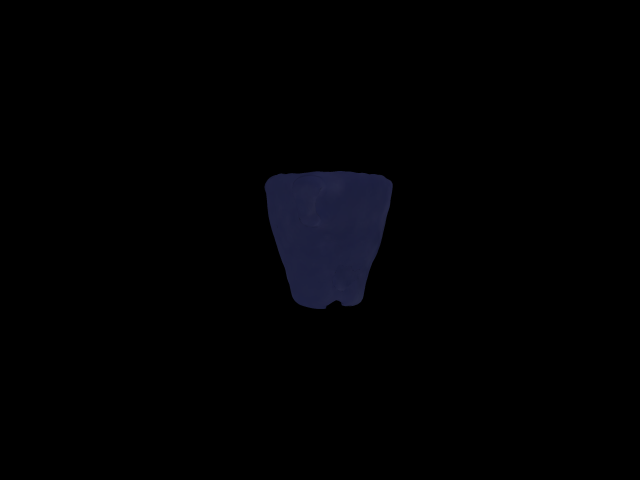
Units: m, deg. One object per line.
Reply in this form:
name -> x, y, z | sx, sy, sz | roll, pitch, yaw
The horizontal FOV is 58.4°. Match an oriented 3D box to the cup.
cup -> 0.004, 0.001, 0.400 | 0.091, 0.095, 0.118 | 0, 2, 12
